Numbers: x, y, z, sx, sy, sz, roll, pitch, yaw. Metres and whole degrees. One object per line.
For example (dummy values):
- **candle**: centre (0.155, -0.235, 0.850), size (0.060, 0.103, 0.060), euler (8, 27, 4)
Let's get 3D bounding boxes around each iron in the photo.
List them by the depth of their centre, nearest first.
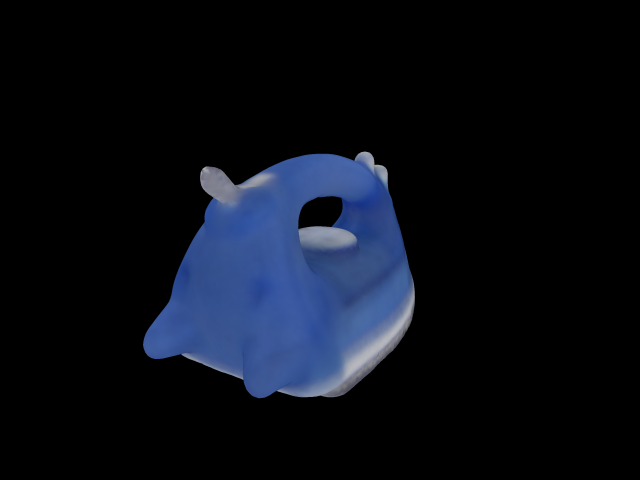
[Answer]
- **iron**: centre (0.004, 0.001, 0.400), size (0.118, 0.141, 0.259), euler (11, 21, 30)
